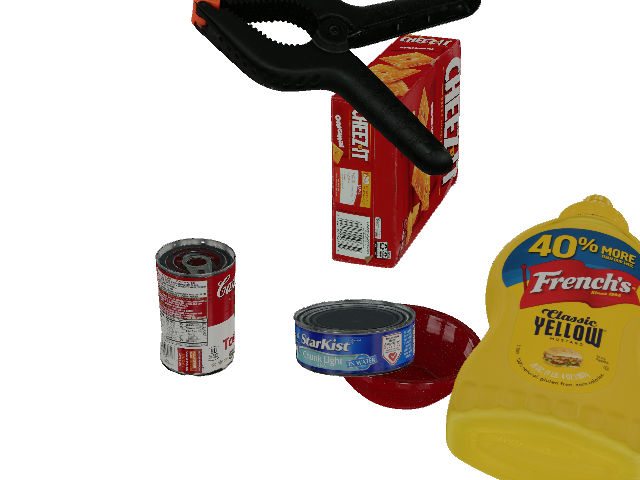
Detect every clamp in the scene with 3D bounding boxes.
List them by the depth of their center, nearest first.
[{"bbox_3d":[0.011,-0.129,0.753,0.210,0.164,0.036,9,-31,-6],"label":"clamp"}]

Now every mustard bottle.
[{"bbox_3d":[0.133,0.041,0.560,0.096,0.058,0.191,10,43,16],"label":"mustard bottle"}]

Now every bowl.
[{"bbox_3d":[0.083,0.125,1.091,0.162,0.055,0.162,2,25,-1],"label":"bowl"}]

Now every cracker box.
[{"bbox_3d":[0.078,-0.092,1.035,0.072,0.164,0.213,9,28,20],"label":"cracker box"}]

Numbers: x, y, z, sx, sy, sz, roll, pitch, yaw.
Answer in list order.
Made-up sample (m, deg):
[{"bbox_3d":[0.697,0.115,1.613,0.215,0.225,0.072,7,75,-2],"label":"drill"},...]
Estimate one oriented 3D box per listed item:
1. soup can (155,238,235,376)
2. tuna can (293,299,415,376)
[{"bbox_3d":[-0.108,0.058,0.927,0.068,0.102,0.068,2,26,-1],"label":"soup can"},{"bbox_3d":[0.024,0.068,0.751,0.086,0.034,0.086,-2,11,0],"label":"tuna can"}]
